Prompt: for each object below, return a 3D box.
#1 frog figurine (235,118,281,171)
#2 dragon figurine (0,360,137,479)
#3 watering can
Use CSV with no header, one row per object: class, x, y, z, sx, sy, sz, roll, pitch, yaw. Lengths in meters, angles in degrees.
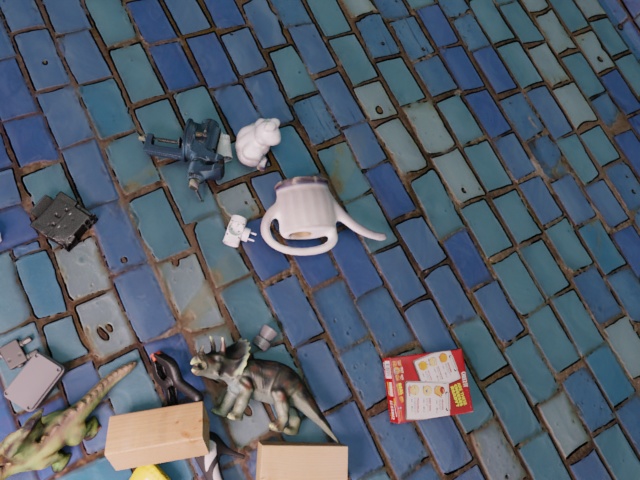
frog figurine,-0.172,-0.279,1.425,0.122,0.157,0.139,27,70,-3
dragon figurine,-0.565,0.400,1.074,0.122,0.239,0.415,39,70,5
watering can,0.004,-0.072,1.429,0.348,0.102,0.227,-5,74,-14
